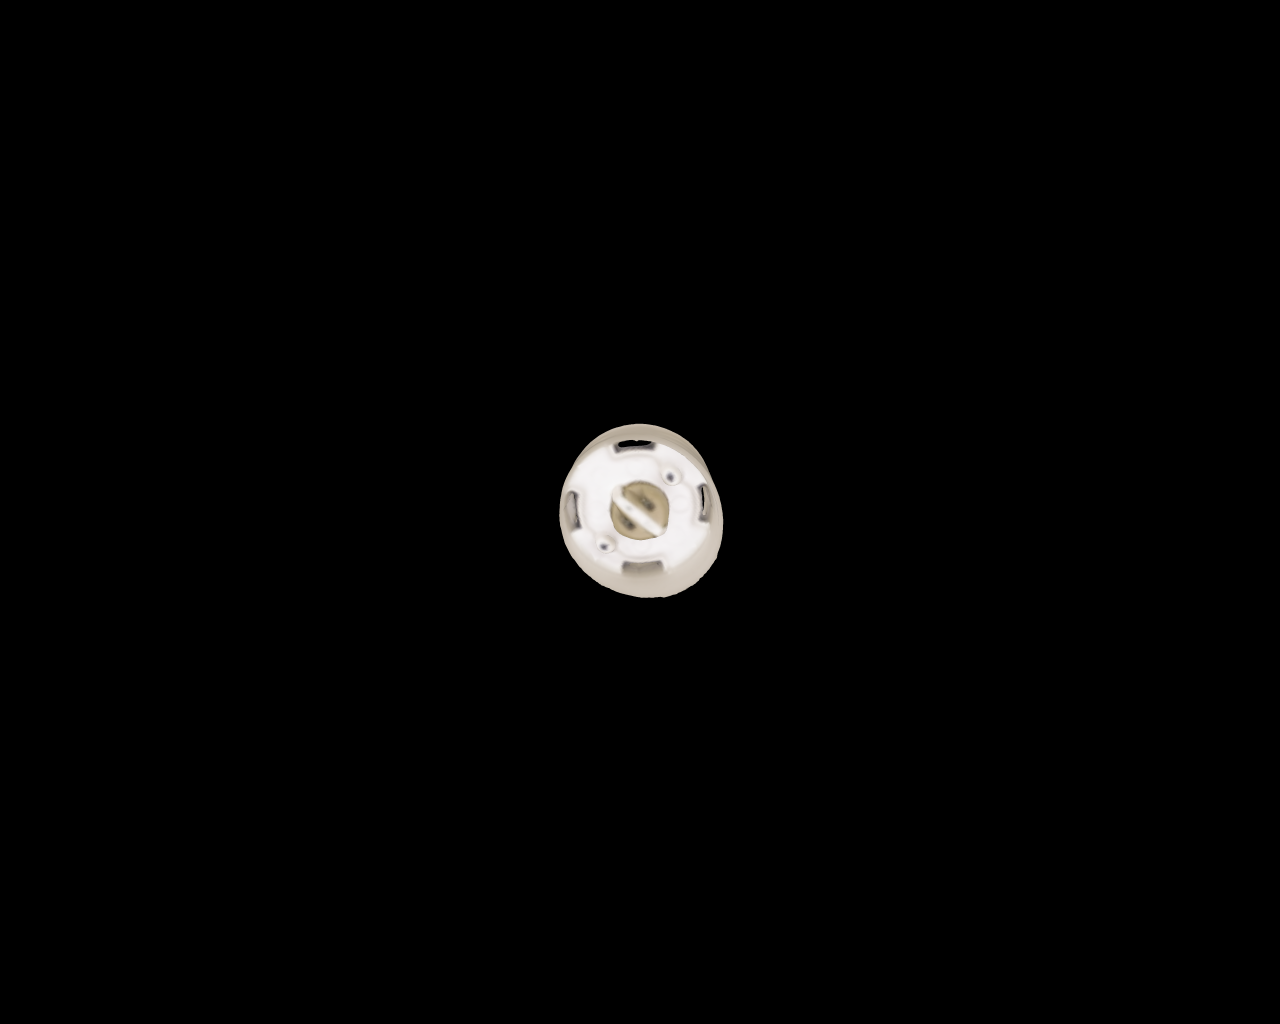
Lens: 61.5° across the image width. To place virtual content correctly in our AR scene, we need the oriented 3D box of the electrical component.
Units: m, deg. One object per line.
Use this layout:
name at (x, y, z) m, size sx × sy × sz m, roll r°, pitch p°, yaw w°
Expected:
electrical component at (0.001, -0.003, 0.650) m, size 0.099 × 0.099 × 0.064 m, roll 0°, pitch 23°, yaw 0°
